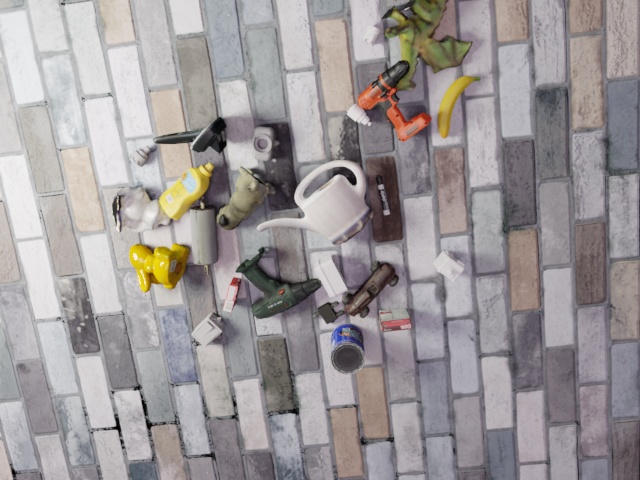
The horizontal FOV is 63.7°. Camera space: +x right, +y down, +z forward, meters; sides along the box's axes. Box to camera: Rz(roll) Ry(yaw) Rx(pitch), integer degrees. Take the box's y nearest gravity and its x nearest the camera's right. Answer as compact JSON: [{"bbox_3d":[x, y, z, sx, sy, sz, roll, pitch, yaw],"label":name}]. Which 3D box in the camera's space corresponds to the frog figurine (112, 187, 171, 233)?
[{"bbox_3d":[-0.528,-0.091,1.531,0.160,0.123,0.137,-5,95,-34],"label":"frog figurine"}]

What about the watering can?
[{"bbox_3d":[0.005,-0.075,1.499,0.346,0.105,0.223,-40,98,9],"label":"watering can"}]

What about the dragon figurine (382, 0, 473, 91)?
[{"bbox_3d":[0.315,-0.580,1.408,0.240,0.124,0.407,38,103,-24],"label":"dragon figurine"}]
